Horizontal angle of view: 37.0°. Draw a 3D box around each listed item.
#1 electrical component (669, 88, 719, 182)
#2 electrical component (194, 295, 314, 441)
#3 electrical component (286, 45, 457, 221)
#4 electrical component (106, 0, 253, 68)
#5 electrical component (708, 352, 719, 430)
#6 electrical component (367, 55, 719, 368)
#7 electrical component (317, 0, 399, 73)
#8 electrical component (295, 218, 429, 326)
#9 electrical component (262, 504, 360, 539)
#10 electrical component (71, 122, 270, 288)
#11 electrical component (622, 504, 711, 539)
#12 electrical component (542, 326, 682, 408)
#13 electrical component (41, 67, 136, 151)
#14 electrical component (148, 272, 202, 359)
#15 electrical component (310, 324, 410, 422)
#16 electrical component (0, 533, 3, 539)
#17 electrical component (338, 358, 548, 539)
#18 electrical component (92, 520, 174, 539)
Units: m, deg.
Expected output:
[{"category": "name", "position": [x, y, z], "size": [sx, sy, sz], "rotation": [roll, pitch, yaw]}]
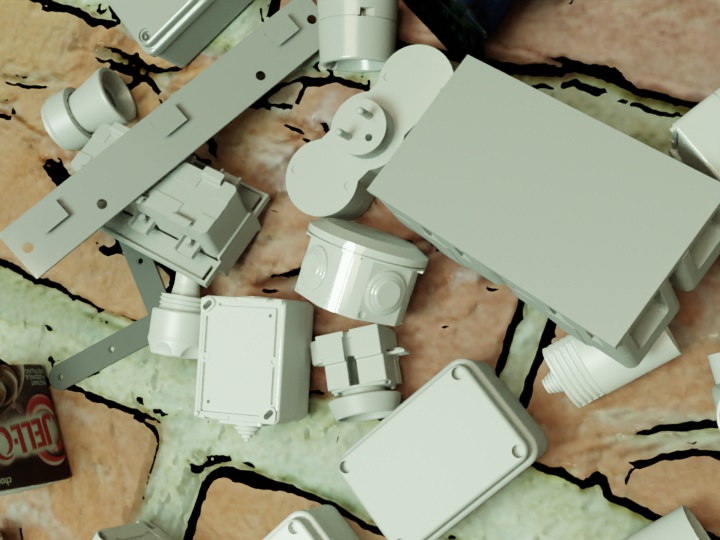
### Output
[{"category": "electrical component", "position": [0.232, -0.059, 0.620], "size": [0.061, 0.062, 0.096], "rotation": [-38, 74, 8]}, {"category": "electrical component", "position": [-0.069, 0.066, 0.725], "size": [0.062, 0.061, 0.096], "rotation": [2, 87, 20]}, {"category": "electrical component", "position": [0.005, -0.090, 0.702], "size": [0.138, 0.074, 0.052], "rotation": [-44, 73, 12]}, {"category": "electrical component", "position": [-0.132, -0.222, 0.772], "size": [0.109, 0.056, 0.108], "rotation": [-41, 74, 13]}, {"category": "electrical component", "position": [0.221, 0.063, 0.609], "size": [0.043, 0.077, 0.079], "rotation": [-17, 80, 19]}, {"category": "electrical component", "position": [0.112, -0.036, 0.641], "size": [0.186, 0.060, 0.105], "rotation": [35, 87, 32]}, {"category": "electrical component", "position": [-0.002, -0.160, 0.721], "size": [0.055, 0.055, 0.047], "rotation": [1, 90, 20]}, {"category": "electrical component", "position": [0.000, 0.000, 0.695], "size": [0.080, 0.080, 0.051], "rotation": [21, 99, 20]}, {"category": "electrical component", "position": [-0.024, 0.219, 0.699], "size": [0.078, 0.057, 0.113], "rotation": [-44, 73, 12]}, {"category": "electrical component", "position": [-0.137, -0.051, 0.751], "size": [0.121, 0.063, 0.078], "rotation": [26, 71, 20]}, {"category": "electrical component", "position": [0.169, 0.178, 0.638], "size": [0.081, 0.043, 0.043], "rotation": [-35, 75, 15]}, {"category": "electrical component", "position": [0.148, 0.052, 0.654], "size": [0.081, 0.043, 0.043], "rotation": [-32, 76, 16]}, {"category": "electrical component", "position": [-0.201, -0.118, 0.796], "size": [0.055, 0.045, 0.045], "rotation": [-25, 78, 17]}, {"category": "electrical component", "position": [-0.125, 0.030, 0.758], "size": [0.043, 0.043, 0.062], "rotation": [7, 87, 21]}, {"category": "electrical component", "position": [0.001, 0.069, 0.707], "size": [0.066, 0.048, 0.055], "rotation": [-13, 74, 19]}, {"category": "electrical component", "position": [-0.295, 0.228, 0.788], "size": [0.080, 0.080, 0.051], "rotation": [-30, 82, 16]}, {"category": "electrical component", "position": [0.052, 0.117, 0.678], "size": [0.113, 0.057, 0.078], "rotation": [-42, 74, 13]}, {"category": "electrical component", "position": [-0.137, 0.229, 0.730], "size": [0.113, 0.078, 0.057], "rotation": [33, 95, 19]}]
